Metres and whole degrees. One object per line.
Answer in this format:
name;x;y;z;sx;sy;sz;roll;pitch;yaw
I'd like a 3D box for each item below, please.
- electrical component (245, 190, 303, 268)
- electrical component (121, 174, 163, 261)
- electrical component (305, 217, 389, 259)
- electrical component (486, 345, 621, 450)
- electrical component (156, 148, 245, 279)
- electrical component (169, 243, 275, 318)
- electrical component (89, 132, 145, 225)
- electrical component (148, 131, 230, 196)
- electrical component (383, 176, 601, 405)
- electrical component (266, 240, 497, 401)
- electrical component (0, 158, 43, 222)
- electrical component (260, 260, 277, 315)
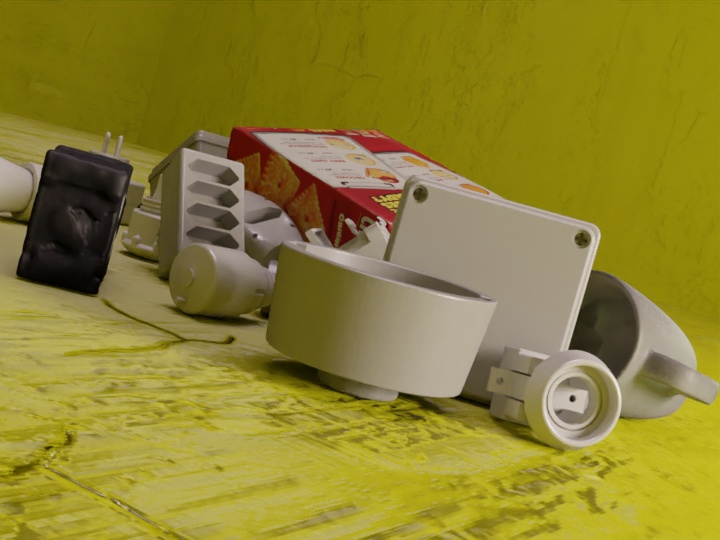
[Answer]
electrical component;-0.093;-0.020;0.820;0.079;0.043;0.077;-17;42;-30
electrical component;-0.146;-0.039;0.792;0.048;0.062;0.048;16;5;-1
electrical component;0.000;0.000;0.735;0.081;0.064;0.042;58;9;1
electrical component;0.098;0.062;0.532;0.066;0.048;0.055;15;-2;-13
electrical component;-0.116;-0.026;0.741;0.047;0.083;0.076;13;-33;-28
electrical component;-0.074;0.008;0.623;0.040;0.040;0.078;20;6;39
electrical component;-0.233;-0.087;0.981;0.066;0.076;0.047;19;7;38
electrical component;-0.149;-0.088;1.124;0.109;0.056;0.109;12;-27;-36
electrical component;0.065;0.014;0.598;0.109;0.108;0.056;16;2;7
electrical component;0.006;0.029;0.521;0.108;0.060;0.108;15;5;-1
electrical component;-0.253;-0.059;0.791;0.055;0.045;0.045;11;6;-44
electrical component;-0.031;0.016;0.678;0.065;0.044;0.044;11;5;-3
